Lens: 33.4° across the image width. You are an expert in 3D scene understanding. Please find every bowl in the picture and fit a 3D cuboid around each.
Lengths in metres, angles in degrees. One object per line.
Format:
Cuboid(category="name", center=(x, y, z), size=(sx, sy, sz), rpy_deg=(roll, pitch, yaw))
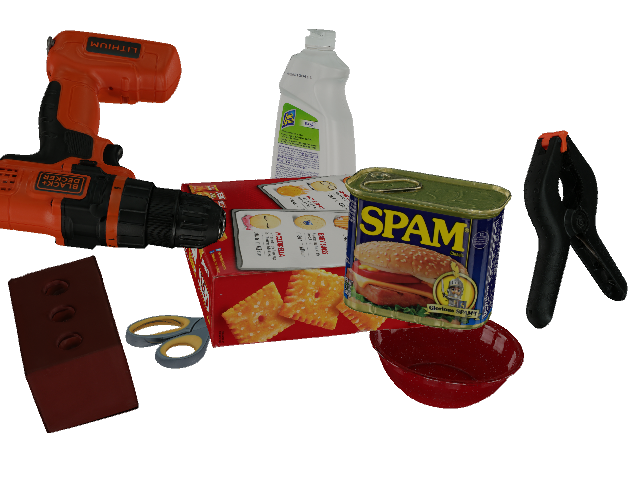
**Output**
Cuboid(category="bowl", center=(0.129, 0.129, 1.123), size=(0.162, 0.055, 0.162), rpy_deg=(5, 25, -2))

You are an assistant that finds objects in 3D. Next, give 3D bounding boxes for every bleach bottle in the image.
Cuboid(category="bleach bottle", center=(-0.002, -0.092, 1.118), size=(0.103, 0.251, 0.067), rpy_deg=(14, 16, 34))

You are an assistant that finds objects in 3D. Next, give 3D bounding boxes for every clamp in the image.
Cuboid(category="clamp", center=(0.211, -0.007, 0.943), size=(0.120, 0.171, 0.039), rpy_deg=(-25, 10, -39))

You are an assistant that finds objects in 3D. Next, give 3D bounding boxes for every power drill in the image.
Cuboid(category="power drill", center=(-0.155, -0.075, 0.810), size=(0.184, 0.187, 0.057), rpy_deg=(8, -41, -4))

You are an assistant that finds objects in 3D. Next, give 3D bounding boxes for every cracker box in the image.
Cuboid(category="cracker box", center=(0.001, 0.011, 0.877), size=(0.213, 0.072, 0.164), rpy_deg=(-4, 29, -15))

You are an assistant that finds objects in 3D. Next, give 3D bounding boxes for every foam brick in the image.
Cuboid(category="foam brick", center=(-0.138, 0.057, 0.594), size=(0.053, 0.051, 0.078), rpy_deg=(-16, 43, -13))

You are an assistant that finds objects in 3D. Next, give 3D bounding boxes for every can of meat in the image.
Cuboid(category="can of meat", center=(0.065, 0.005, 0.685), size=(0.102, 0.084, 0.057), rpy_deg=(11, 22, 19))

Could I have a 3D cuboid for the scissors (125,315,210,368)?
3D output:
Cuboid(category="scissors", center=(-0.107, 0.097, 1.148), size=(0.201, 0.016, 0.096), rpy_deg=(-7, 31, -23))
